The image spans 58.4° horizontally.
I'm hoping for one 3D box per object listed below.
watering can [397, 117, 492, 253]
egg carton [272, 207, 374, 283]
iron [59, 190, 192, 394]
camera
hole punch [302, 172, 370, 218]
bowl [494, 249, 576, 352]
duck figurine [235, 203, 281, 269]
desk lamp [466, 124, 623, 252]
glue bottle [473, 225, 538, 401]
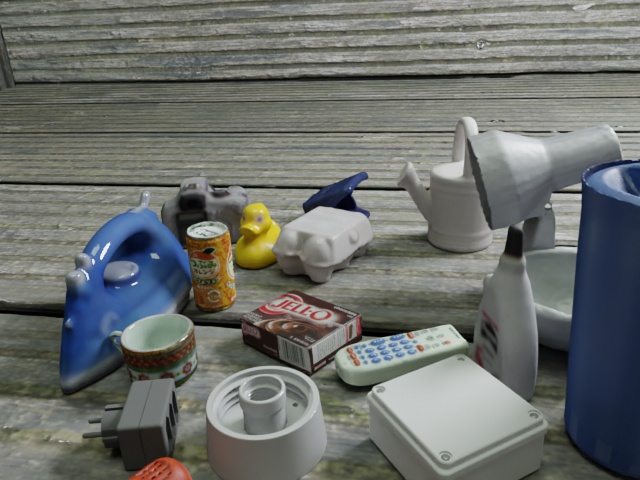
[{"bbox_3d":[0.208,-0.087,0.866,0.173,0.194,0.100,-10,25,-16],"label":"watering can"},{"bbox_3d":[0.008,0.003,0.837,0.107,0.069,0.151,12,28,31],"label":"egg carton"},{"bbox_3d":[-0.242,0.044,0.678,0.118,0.141,0.258,1,24,9],"label":"iron"},{"bbox_3d":[-0.187,-0.060,0.962,0.143,0.101,0.136,-5,24,-6],"label":"camera"},{"bbox_3d":[0.026,-0.068,0.971,0.100,0.091,0.109,7,26,22],"label":"hole punch"},{"bbox_3d":[0.276,0.075,0.637,0.167,0.075,0.167,-2,24,1],"label":"bowl"},{"bbox_3d":[-0.093,-0.015,0.868,0.077,0.086,0.105,5,25,18],"label":"duck figurine"},{"bbox_3d":[0.283,-0.037,0.720,0.203,0.214,0.118,0,24,5],"label":"desk lamp"},{"bbox_3d":[0.178,0.066,0.545,0.037,0.173,0.078,-8,24,-12],"label":"glue bottle"}]
